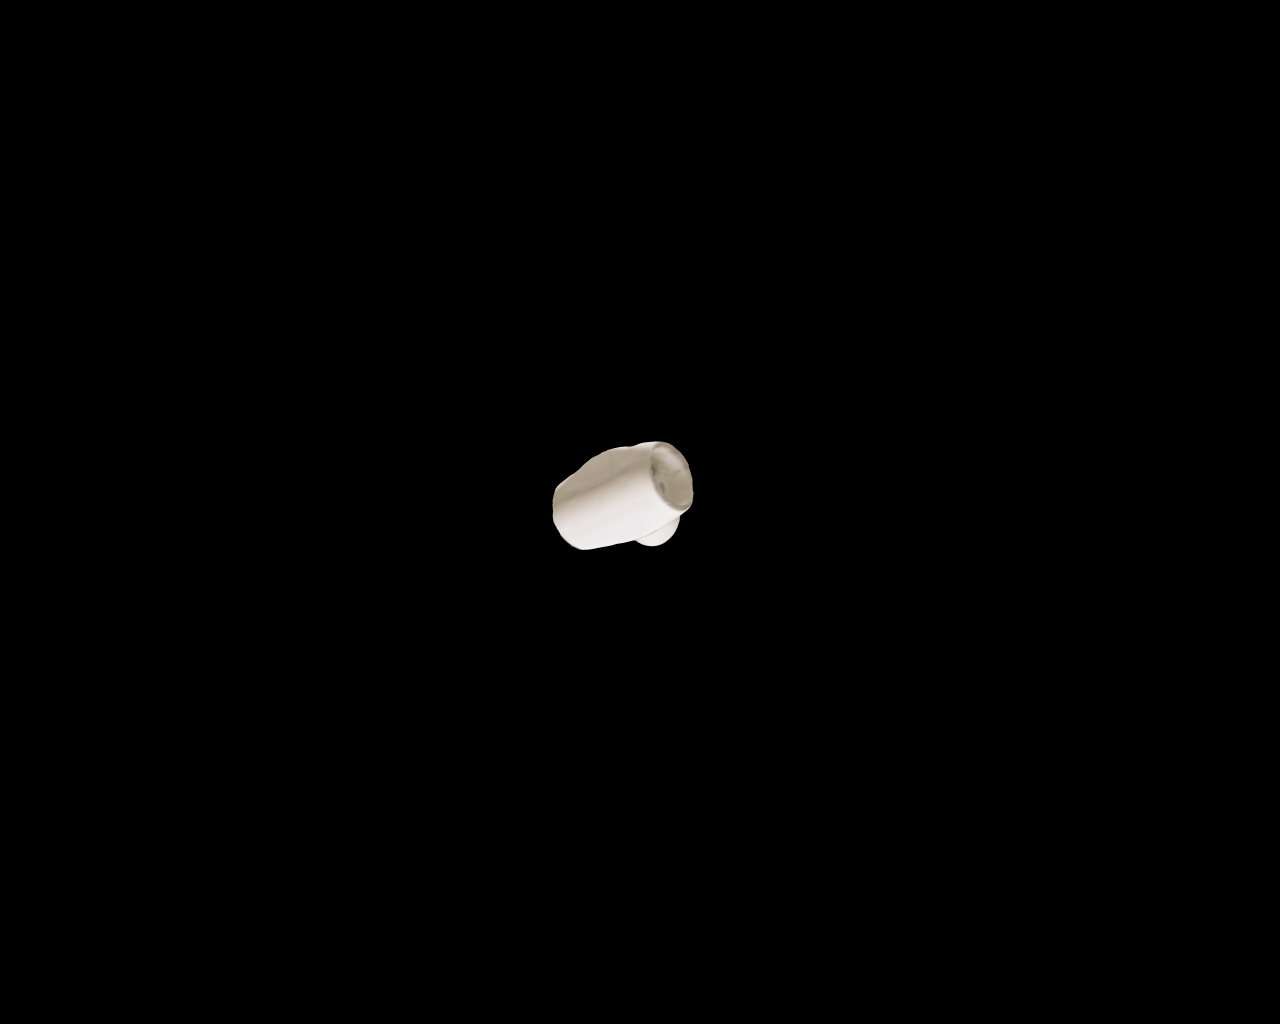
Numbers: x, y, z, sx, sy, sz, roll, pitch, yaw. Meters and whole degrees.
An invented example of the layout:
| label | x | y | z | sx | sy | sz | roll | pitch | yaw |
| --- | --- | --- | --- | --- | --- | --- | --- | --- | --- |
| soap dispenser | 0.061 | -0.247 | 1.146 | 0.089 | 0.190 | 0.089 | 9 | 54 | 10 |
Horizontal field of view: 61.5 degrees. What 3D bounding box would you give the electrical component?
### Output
| label | x | y | z | sx | sy | sz | roll | pitch | yaw |
| --- | --- | --- | --- | --- | --- | --- | --- | --- | --- |
| electrical component | 0.001 | -0.003 | 0.650 | 0.077 | 0.044 | 0.079 | -22 | -36 | 34 |
